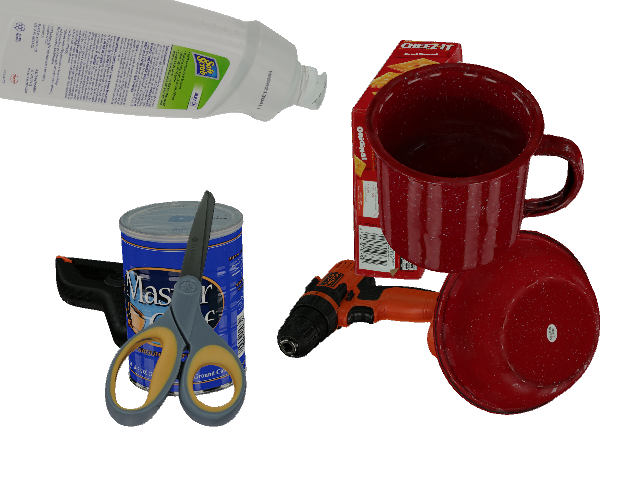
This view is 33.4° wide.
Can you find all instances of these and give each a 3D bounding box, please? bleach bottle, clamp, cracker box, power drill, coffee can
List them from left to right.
[{"bbox_3d":[-0.210,0.058,1.106,0.210,0.036,0.164,15,20,29],"label":"clamp"},{"bbox_3d":[-0.121,-0.129,0.782,0.250,0.068,0.103,10,-44,-14],"label":"bleach bottle"},{"bbox_3d":[-0.115,0.047,0.905,0.103,0.140,0.103,0,17,0],"label":"coffee can"},{"bbox_3d":[0.064,0.082,1.149,0.188,0.057,0.184,9,29,22],"label":"power drill"},{"bbox_3d":[0.088,-0.083,1.016,0.072,0.164,0.213,5,27,15],"label":"cracker box"}]

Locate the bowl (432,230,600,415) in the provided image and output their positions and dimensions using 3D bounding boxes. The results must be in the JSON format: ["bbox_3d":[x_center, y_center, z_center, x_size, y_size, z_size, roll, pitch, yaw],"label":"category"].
[{"bbox_3d":[0.178,0.073,0.898,0.161,0.162,0.055,0,5,-21],"label":"bowl"}]

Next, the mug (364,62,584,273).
[{"bbox_3d":[0.084,-0.036,0.583,0.117,0.093,0.081,1,-41,6],"label":"mug"}]

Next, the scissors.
[{"bbox_3d":[-0.074,0.047,0.712,0.096,0.201,0.016,20,-42,8],"label":"scissors"}]
